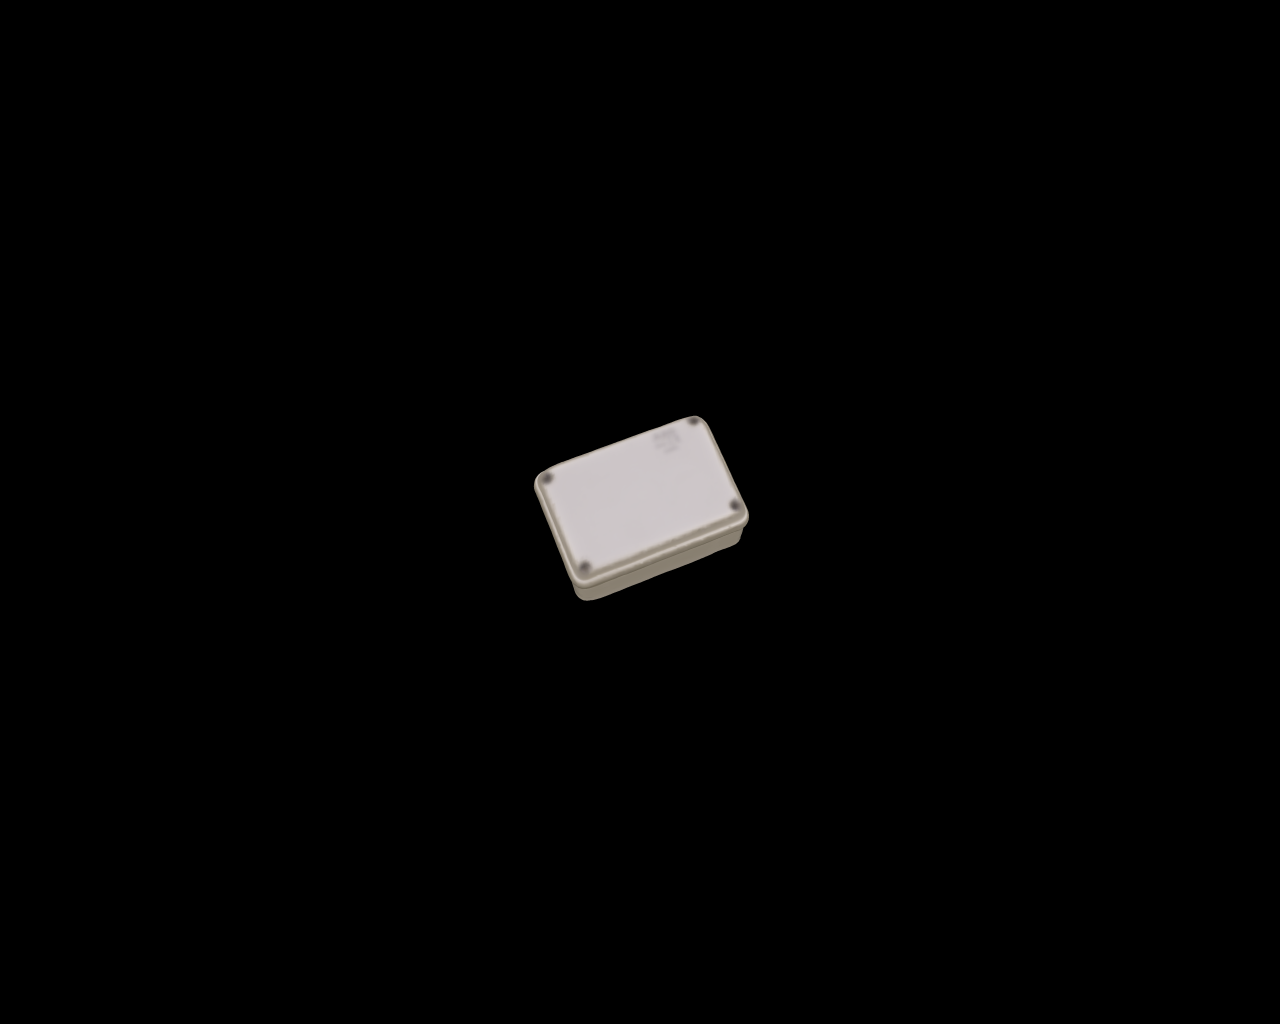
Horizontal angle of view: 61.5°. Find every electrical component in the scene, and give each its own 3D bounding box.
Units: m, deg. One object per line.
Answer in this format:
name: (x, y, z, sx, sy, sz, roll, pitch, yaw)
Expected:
electrical component: (0.001, -0.003, 0.650, 0.113, 0.078, 0.057, -21, -18, -7)
